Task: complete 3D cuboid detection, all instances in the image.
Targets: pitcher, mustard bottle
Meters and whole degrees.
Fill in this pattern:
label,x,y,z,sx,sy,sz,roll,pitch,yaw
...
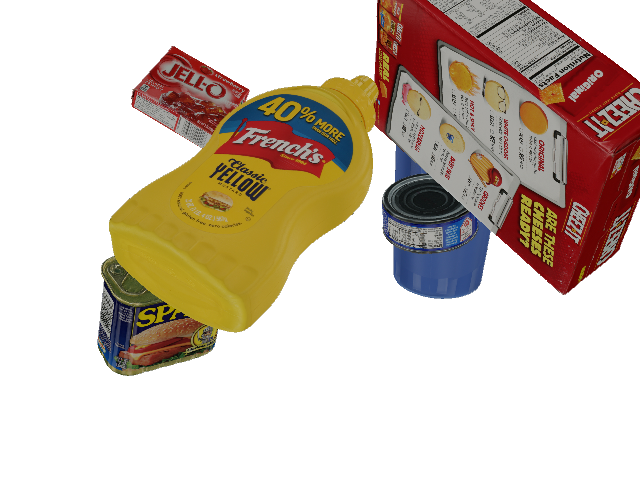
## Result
label,x,y,z,sx,sy,sz,roll,pitch,yaw
pitcher,0.143,-0.055,1.248,0.149,0.243,0.145,-7,26,-20
mustard bottle,-0.025,-0.037,0.618,0.096,0.058,0.191,28,54,23

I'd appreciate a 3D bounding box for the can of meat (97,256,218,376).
label,x,y,z,sx,sy,sz,roll,pitch,yaw
can of meat,-0.127,0.055,0.858,0.101,0.084,0.057,-12,45,-30

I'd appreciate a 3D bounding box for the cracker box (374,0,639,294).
label,x,y,z,sx,sy,sz,roll,pitch,yaw
cracker box,0.131,-0.089,0.758,0.072,0.214,0.164,-35,-28,-21

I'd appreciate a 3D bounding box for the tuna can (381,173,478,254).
label,x,y,z,sx,sy,sz,roll,pitch,yaw
tuna can,0.097,-0.026,0.949,0.086,0.034,0.086,-4,34,3

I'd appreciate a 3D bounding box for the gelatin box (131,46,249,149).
label,x,y,z,sx,sy,sz,roll,pitch,yaw
gelatin box,-0.125,-0.137,1.020,0.089,0.073,0.030,31,-38,2
